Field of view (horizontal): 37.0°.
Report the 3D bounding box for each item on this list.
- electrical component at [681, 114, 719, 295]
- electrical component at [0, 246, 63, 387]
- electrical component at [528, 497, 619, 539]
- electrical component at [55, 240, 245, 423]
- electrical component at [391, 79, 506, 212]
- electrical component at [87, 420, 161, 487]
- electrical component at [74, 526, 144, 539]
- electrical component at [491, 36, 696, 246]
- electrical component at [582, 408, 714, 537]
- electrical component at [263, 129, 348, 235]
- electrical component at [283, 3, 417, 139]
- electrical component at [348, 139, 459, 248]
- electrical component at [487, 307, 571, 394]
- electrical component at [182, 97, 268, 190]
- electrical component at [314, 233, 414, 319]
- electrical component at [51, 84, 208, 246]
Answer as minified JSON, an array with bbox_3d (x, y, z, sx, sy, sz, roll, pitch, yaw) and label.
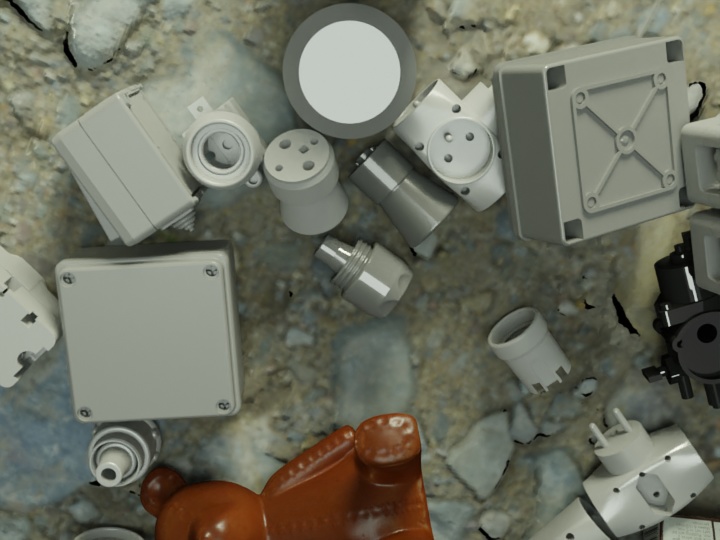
[{"bbox_3d":[0.294,-0.055,0.655,0.186,0.060,0.105,-14,105,-13],"label":"electrical component"},{"bbox_3d":[-0.237,0.022,0.696,0.050,0.055,0.089,-43,101,10],"label":"electrical component"},{"bbox_3d":[0.151,0.212,0.753,0.077,0.044,0.079,-44,101,10],"label":"electrical component"},{"bbox_3d":[-0.134,0.039,0.701,0.109,0.056,0.108,-3,105,1],"label":"electrical component"},{"bbox_3d":[0.074,-0.091,0.674,0.077,0.044,0.079,43,101,-10],"label":"electrical component"},{"bbox_3d":[-0.161,0.124,0.720,0.048,0.062,0.048,0,104,0],"label":"electrical component"},{"bbox_3d":[-0.176,0.216,0.747,0.078,0.058,0.057,7,107,-2],"label":"electrical component"},{"bbox_3d":[0.143,-0.080,0.651,0.109,0.056,0.108,-16,106,-25],"label":"electrical component"},{"bbox_3d":[0.186,0.130,0.733,0.077,0.043,0.079,-35,102,8],"label":"electrical component"},{"bbox_3d":[-0.034,-0.055,0.671,0.045,0.045,0.055,-13,147,3],"label":"electrical component"},{"bbox_3d":[-0.006,-0.123,0.662,0.080,0.051,0.080,0,104,0],"label":"electrical component"},{"bbox_3d":[0.025,-0.052,0.687,0.065,0.044,0.044,43,101,-6],"label":"electrical component"},{"bbox_3d":[0.114,0.054,0.716,0.040,0.040,0.046,-35,108,8],"label":"electrical component"},{"bbox_3d":[-0.084,-0.077,0.671,0.048,0.055,0.066,-34,102,8],"label":"electrical component"},{"bbox_3d":[0.000,0.000,0.698,0.062,0.043,0.043,33,102,-7],"label":"electrical component"},{"bbox_3d":[-0.141,-0.059,0.673,0.061,0.061,0.096,-32,103,8],"label":"electrical component"}]
